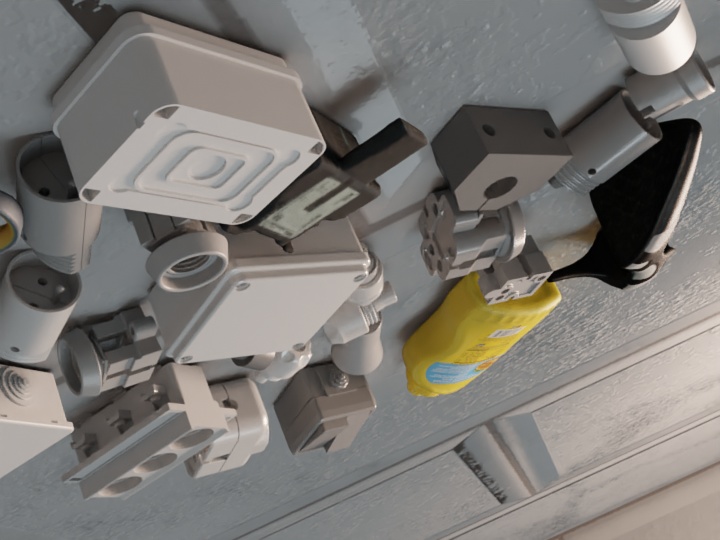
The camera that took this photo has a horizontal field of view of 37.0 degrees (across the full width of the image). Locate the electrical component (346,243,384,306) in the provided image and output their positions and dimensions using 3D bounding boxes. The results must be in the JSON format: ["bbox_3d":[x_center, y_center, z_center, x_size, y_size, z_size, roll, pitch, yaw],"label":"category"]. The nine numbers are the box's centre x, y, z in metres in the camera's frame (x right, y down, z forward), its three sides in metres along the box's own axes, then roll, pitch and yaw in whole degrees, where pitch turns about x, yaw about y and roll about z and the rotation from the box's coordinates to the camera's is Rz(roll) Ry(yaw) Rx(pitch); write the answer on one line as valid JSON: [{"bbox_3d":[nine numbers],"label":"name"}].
[{"bbox_3d":[0.000,0.000,0.783,0.035,0.035,0.061,-20,154,-10],"label":"electrical component"}]

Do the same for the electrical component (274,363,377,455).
[{"bbox_3d":[-0.029,0.125,0.982,0.062,0.061,0.096,-9,152,-30],"label":"electrical component"}]

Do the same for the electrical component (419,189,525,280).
[{"bbox_3d":[0.081,-0.029,0.769,0.057,0.058,0.078,-13,153,-18],"label":"electrical component"}]

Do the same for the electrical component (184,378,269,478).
[{"bbox_3d":[-0.118,0.136,0.933,0.059,0.053,0.095,-10,153,-28],"label":"electrical component"}]

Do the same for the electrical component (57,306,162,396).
[{"bbox_3d":[-0.172,0.058,0.733,0.055,0.048,0.066,-17,157,-33],"label":"electrical component"}]

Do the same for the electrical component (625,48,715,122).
[{"bbox_3d":[0.204,-0.124,0.709,0.046,0.040,0.040,-30,156,27],"label":"electrical component"}]

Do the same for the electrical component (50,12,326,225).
[{"bbox_3d":[-0.084,-0.071,0.529,0.078,0.057,0.113,-39,152,31],"label":"electrical component"}]

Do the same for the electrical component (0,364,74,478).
[{"bbox_3d":[-0.263,0.105,0.740,0.100,0.048,0.100,-32,155,19],"label":"electrical component"}]

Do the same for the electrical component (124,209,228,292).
[{"bbox_3d":[-0.104,-0.021,0.616,0.048,0.055,0.066,-28,156,9],"label":"electrical component"}]

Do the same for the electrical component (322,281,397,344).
[{"bbox_3d":[-0.003,0.029,0.829,0.062,0.043,0.043,-24,156,-3],"label":"electrical component"}]

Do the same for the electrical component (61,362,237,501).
[{"bbox_3d":[-0.171,0.127,0.854,0.121,0.063,0.079,-35,154,23],"label":"electrical component"}]

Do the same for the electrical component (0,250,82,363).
[{"bbox_3d":[-0.200,0.028,0.645,0.043,0.043,0.081,-5,150,-36],"label":"electrical component"}]

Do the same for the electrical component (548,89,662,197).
[{"bbox_3d":[0.164,-0.083,0.749,0.043,0.043,0.081,6,143,-48],"label":"electrical component"}]

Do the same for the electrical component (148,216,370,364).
[{"bbox_3d":[-0.068,0.008,0.710,0.109,0.056,0.108,-4,149,-38],"label":"electrical component"}]

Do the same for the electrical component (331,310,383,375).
[{"bbox_3d":[-0.001,0.053,0.885,0.044,0.044,0.065,-18,151,-14],"label":"electrical component"}]

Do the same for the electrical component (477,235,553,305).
[{"bbox_3d":[0.114,-0.009,0.842,0.066,0.055,0.048,-11,153,-28],"label":"electrical component"}]

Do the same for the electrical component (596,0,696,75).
[{"bbox_3d":[0.164,-0.147,0.616,0.043,0.043,0.081,-31,155,16],"label":"electrical component"}]

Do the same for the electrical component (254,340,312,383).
[{"bbox_3d":[-0.067,0.074,0.874,0.035,0.035,0.061,-2,151,-41],"label":"electrical component"}]

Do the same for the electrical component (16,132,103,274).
[{"bbox_3d":[-0.157,-0.030,0.563,0.043,0.043,0.081,-13,154,-24],"label":"electrical component"}]
